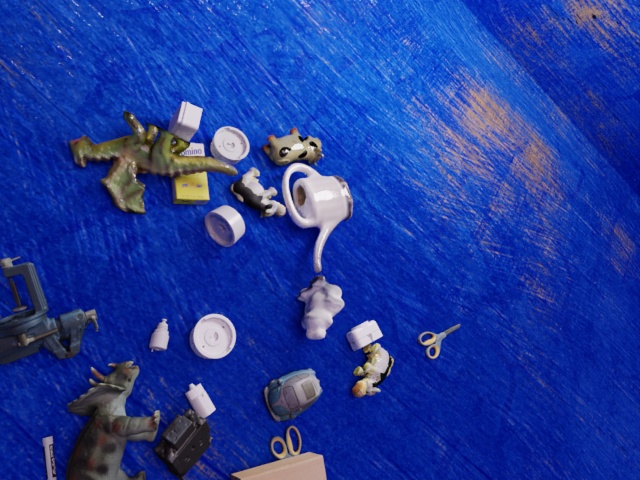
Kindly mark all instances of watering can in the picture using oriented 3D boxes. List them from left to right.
[{"bbox_3d":[0.005,-0.079,1.573,0.225,0.351,0.102,-10,-16,-35],"label":"watering can"}]

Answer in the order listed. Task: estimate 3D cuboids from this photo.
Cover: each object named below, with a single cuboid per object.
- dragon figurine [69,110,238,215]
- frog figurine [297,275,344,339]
[{"bbox_3d":[-0.446,-0.180,1.342,0.409,0.244,0.122,28,-5,-12],"label":"dragon figurine"},{"bbox_3d":[0.008,0.200,1.430,0.136,0.163,0.121,-31,-38,19],"label":"frog figurine"}]
